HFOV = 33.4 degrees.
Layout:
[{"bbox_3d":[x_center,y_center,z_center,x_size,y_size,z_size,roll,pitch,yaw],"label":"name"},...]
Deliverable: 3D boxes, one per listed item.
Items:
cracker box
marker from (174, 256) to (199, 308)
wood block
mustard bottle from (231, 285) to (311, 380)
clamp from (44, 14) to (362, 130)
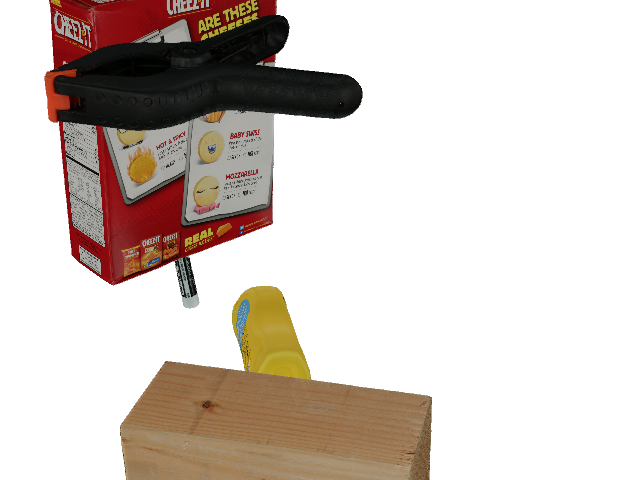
[{"bbox_3d":[-0.116,-0.094,0.817,0.163,0.214,0.072,-22,35,-38],"label":"cracker box"},{"bbox_3d":[-0.156,0.022,1.206,0.020,0.121,0.020,-6,30,3],"label":"marker"},{"bbox_3d":[-0.028,0.158,0.775,0.206,0.090,0.090,6,28,14],"label":"wood block"},{"bbox_3d":[-0.054,0.100,1.060,0.058,0.096,0.192,-3,28,-11],"label":"mustard bottle"},{"bbox_3d":[-0.072,-0.098,0.617,0.171,0.039,0.120,-4,27,-15],"label":"clamp"}]
